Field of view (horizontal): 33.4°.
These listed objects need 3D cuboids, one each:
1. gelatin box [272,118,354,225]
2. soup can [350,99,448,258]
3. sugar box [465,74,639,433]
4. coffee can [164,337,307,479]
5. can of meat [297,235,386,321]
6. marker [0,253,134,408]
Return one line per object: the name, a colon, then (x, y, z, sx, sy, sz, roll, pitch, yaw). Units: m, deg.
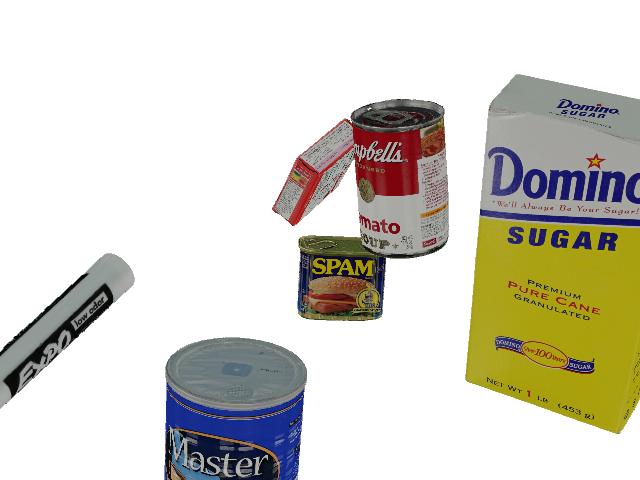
gelatin box: (-0.001, -0.065, 0.999, 0.030, 0.073, 0.089, 38, 46, 8)
soup can: (0.059, -0.046, 0.788, 0.068, 0.102, 0.068, -5, 24, 2)
sugar box: (0.128, 0.010, 0.550, 0.093, 0.176, 0.048, 16, 40, 25)
coffee can: (-0.065, 0.157, 0.795, 0.103, 0.140, 0.103, 4, 20, -2)
can of meat: (0.024, 0.043, 1.206, 0.102, 0.084, 0.057, 2, 17, -3)
marker: (-0.122, 0.048, 0.443, 0.020, 0.020, 0.121, 0, 35, 40)
